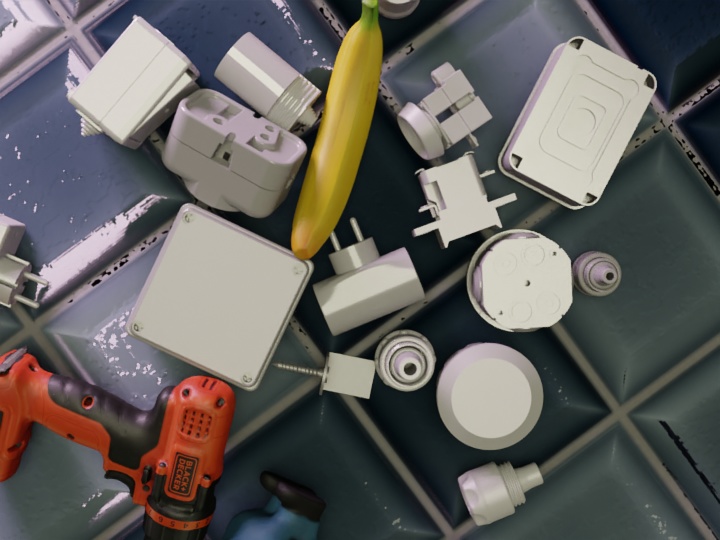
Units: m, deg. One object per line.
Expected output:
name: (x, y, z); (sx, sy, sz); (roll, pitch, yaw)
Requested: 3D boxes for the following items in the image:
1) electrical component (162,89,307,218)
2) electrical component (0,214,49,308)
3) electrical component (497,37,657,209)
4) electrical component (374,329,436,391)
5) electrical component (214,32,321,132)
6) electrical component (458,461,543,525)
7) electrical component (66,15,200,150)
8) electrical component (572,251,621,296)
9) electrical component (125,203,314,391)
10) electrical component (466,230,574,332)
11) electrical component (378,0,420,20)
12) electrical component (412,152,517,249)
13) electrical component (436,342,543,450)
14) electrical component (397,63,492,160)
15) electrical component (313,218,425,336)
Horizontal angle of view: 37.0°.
electrical component: (-0.096, -0.084, 0.804); (0.095, 0.053, 0.059); (30, 122, 4)
electrical component: (-0.276, 0.004, 0.818); (0.076, 0.047, 0.083); (24, 91, -3)
electrical component: (0.164, -0.111, 0.821); (0.078, 0.057, 0.113); (27, 91, -3)
electrical component: (0.036, 0.072, 0.822); (0.048, 0.062, 0.048); (0, 92, -2)
electrical component: (-0.066, -0.138, 0.820); (0.081, 0.043, 0.043); (39, 91, -3)
electrical component: (0.111, 0.169, 0.838); (0.062, 0.043, 0.043); (-22, 93, -2)
electrical component: (-0.170, -0.131, 0.808); (0.061, 0.061, 0.096); (41, 91, -3)
electrical component: (0.184, 0.003, 0.824); (0.035, 0.061, 0.035); (0, 92, -2)
electrical component: (-0.105, 0.020, 0.819); (0.109, 0.056, 0.108); (25, 91, -2)
electrical component: (0.124, 0.009, 0.828); (0.080, 0.051, 0.080); (0, 92, -2)
electrical component: (0.028, -0.215, 0.818); (0.040, 0.046, 0.040); (0, 92, -2)
electrical component: (0.075, -0.054, 0.829); (0.081, 0.042, 0.063); (-20, 89, -1)
electrical component: (0.098, 0.095, 0.830); (0.080, 0.051, 0.080); (0, 92, -2)
electrical component: (0.063, -0.116, 0.824); (0.055, 0.048, 0.066); (-35, 93, -8)
electrical component: (0.000, 0.000, 0.827); (0.077, 0.044, 0.079); (-22, 93, 0)
